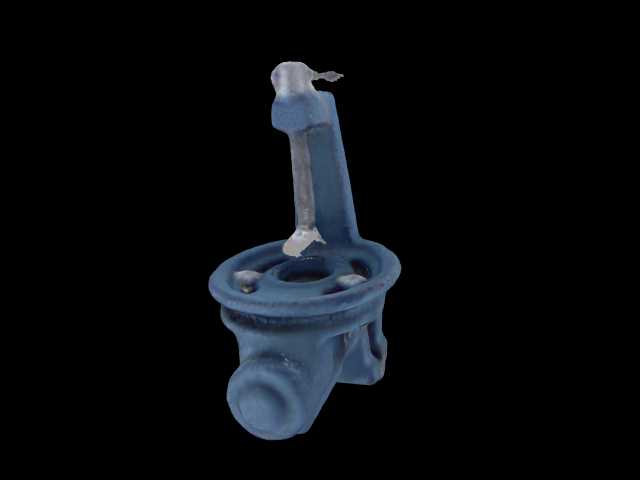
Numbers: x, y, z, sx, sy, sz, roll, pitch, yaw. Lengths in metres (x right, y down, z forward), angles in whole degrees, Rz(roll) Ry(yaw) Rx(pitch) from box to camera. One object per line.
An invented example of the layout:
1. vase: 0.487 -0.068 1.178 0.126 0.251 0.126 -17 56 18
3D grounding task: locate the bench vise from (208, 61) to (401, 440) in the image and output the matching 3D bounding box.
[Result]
1. bench vise: -0.008 0.001 0.401 0.121 0.220 0.207 0 2 2
